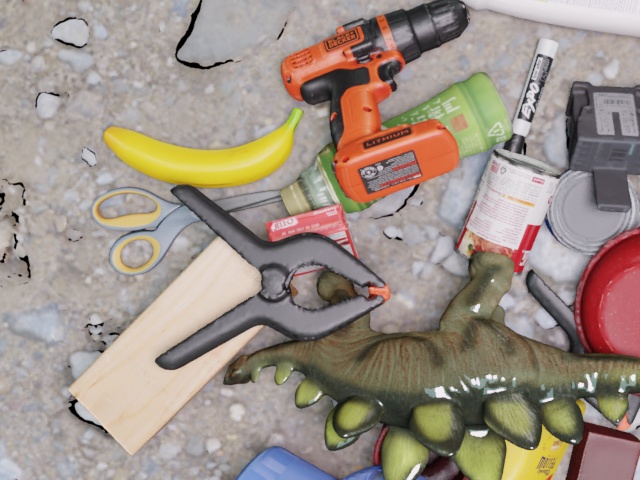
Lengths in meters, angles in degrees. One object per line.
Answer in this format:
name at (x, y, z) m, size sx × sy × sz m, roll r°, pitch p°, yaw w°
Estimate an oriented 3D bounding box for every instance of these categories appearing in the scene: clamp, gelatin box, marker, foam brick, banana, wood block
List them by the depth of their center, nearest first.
clamp at (-0.045, 0.048, 0.934) m, size 0.210 × 0.036 × 0.164 m, roll 11°, pitch 88°, yaw 7°
gelatin box at (-0.007, 0.001, 0.999) m, size 0.073 × 0.089 × 0.030 m, roll -15°, pitch 67°, yaw 4°
clamp at (0.278, 0.090, 1.009) m, size 0.120 × 0.039 × 0.171 m, roll -21°, pitch 93°, yaw 14°
foam brick at (0.266, 0.218, 1.011) m, size 0.053 × 0.051 × 0.078 m, roll 13°, pitch 94°, yaw 4°
marker at (0.198, -0.131, 1.012) m, size 0.020 × 0.020 × 0.121 m, roll 18°, pitch 95°, yaw 3°
wood block at (-0.126, 0.093, 1.012) m, size 0.206 × 0.091 × 0.090 m, roll -45°, pitch 88°, yaw 5°
banana at (-0.111, -0.083, 1.031) m, size 0.198 × 0.037 × 0.069 m, roll -5°, pitch 74°, yaw 3°

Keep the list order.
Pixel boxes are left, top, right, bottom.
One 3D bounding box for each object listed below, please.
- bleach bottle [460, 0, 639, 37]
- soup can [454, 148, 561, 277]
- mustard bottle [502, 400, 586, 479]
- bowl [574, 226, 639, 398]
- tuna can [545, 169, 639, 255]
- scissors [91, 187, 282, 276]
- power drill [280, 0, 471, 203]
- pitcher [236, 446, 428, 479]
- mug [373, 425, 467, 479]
bleach bottle at (0.220, -0.251, 0.983) m, size 0.251 × 0.068 × 0.102 m, roll 11°, pitch 93°, yaw 6°
soup can at (0.173, -0.026, 0.986) m, size 0.068 × 0.068 × 0.102 m, roll 20°, pitch 105°, yaw 3°
mustard bottle at (0.179, 0.228, 0.998) m, size 0.058 × 0.096 × 0.192 m, roll 28°, pitch 98°, yaw 39°
bowl at (0.295, 0.065, 0.932) m, size 0.162 × 0.055 × 0.162 m, roll 1°, pitch 92°, yaw 29°
tuna can at (0.255, -0.029, 1.006) m, size 0.086 × 0.033 × 0.086 m, roll 0°, pitch 93°, yaw 4°
scissors at (-0.125, -0.009, 1.044) m, size 0.202 × 0.016 × 0.096 m, roll 4°, pitch 95°, yaw 4°
power drill at (0.064, -0.131, 0.954) m, size 0.184 × 0.057 × 0.187 m, roll -21°, pitch 47°, yaw 8°
pitcher at (0.033, 0.279, 0.946) m, size 0.243 × 0.145 × 0.149 m, roll 30°, pitch 58°, yaw 18°
mug at (0.090, 0.188, 1.006) m, size 0.093 × 0.081 × 0.117 m, roll -38°, pitch 90°, yaw 5°
